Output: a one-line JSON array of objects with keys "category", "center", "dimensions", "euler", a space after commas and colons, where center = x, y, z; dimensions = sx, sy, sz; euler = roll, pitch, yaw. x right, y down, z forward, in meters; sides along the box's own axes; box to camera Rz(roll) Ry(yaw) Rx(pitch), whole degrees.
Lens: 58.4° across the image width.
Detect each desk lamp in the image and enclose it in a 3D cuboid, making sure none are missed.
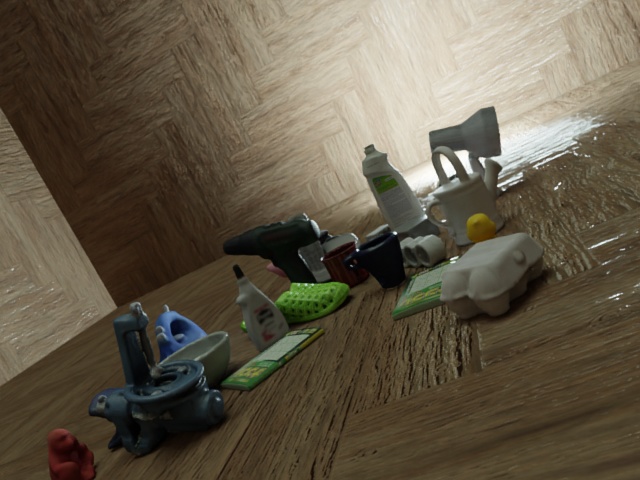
[{"category": "desk lamp", "center": [0.366, -0.195, 1.394], "dimensions": [0.203, 0.213, 0.118], "euler": [-25, 8, 16]}]

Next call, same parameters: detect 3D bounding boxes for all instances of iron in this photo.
[{"category": "iron", "center": [-0.314, 0.222, 1.232], "dimensions": [0.118, 0.141, 0.258], "euler": [-28, 8, -6]}]

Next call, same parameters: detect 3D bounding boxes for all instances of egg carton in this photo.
[{"category": "egg carton", "center": [0.237, 0.047, 0.784], "dimensions": [0.151, 0.069, 0.107], "euler": [-33, 10, -38]}]

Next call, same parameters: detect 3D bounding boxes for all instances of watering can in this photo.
[{"category": "watering can", "center": [0.281, -0.099, 1.130], "dimensions": [0.173, 0.194, 0.100], "euler": [-32, 9, -31]}]

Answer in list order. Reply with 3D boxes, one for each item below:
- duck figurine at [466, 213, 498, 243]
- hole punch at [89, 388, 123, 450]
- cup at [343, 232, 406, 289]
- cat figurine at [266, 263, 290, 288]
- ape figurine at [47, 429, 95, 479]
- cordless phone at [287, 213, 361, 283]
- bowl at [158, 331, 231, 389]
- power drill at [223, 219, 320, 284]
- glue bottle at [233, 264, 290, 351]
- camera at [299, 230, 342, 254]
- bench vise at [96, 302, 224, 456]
[{"category": "duck figurine", "center": [0.268, 0.000, 0.929], "dimensions": [0.077, 0.086, 0.105], "euler": [-25, 8, 18]}, {"category": "hole punch", "center": [-0.339, 0.297, 1.016], "dimensions": [0.101, 0.091, 0.108], "euler": [-27, 8, 0]}, {"category": "cup", "center": [0.111, 0.050, 1.093], "dimensions": [0.117, 0.095, 0.091], "euler": [-26, 8, 7]}, {"category": "cat figurine", "center": [-0.070, 0.069, 1.499], "dimensions": [0.127, 0.118, 0.067], "euler": [-23, 9, 30]}, {"category": "ape figurine", "center": [-0.403, 0.345, 0.914], "dimensions": [0.076, 0.092, 0.078], "euler": [-25, 8, 19]}, {"category": "cordless phone", "center": [0.013, 0.005, 1.387], "dimensions": [0.147, 0.185, 0.094], "euler": [-28, 8, -4]}, {"category": "bowl", "center": [-0.229, 0.243, 1.061], "dimensions": [0.167, 0.075, 0.167], "euler": [-27, 8, 4]}, {"category": "power drill", "center": [-0.087, 0.055, 1.308], "dimensions": [0.229, 0.208, 0.076], "euler": [-25, 8, 18]}, {"category": "glue bottle", "center": [-0.127, 0.125, 1.116], "dimensions": [0.078, 0.173, 0.037], "euler": [-33, 10, -36]}, {"category": "camera", "center": [0.012, 0.028, 1.550], "dimensions": [0.143, 0.101, 0.136], "euler": [-33, 10, -36]}, {"category": "bench vise", "center": [-0.275, 0.214, 0.866], "dimensions": [0.207, 0.220, 0.121], "euler": [-27, 8, 5]}]
